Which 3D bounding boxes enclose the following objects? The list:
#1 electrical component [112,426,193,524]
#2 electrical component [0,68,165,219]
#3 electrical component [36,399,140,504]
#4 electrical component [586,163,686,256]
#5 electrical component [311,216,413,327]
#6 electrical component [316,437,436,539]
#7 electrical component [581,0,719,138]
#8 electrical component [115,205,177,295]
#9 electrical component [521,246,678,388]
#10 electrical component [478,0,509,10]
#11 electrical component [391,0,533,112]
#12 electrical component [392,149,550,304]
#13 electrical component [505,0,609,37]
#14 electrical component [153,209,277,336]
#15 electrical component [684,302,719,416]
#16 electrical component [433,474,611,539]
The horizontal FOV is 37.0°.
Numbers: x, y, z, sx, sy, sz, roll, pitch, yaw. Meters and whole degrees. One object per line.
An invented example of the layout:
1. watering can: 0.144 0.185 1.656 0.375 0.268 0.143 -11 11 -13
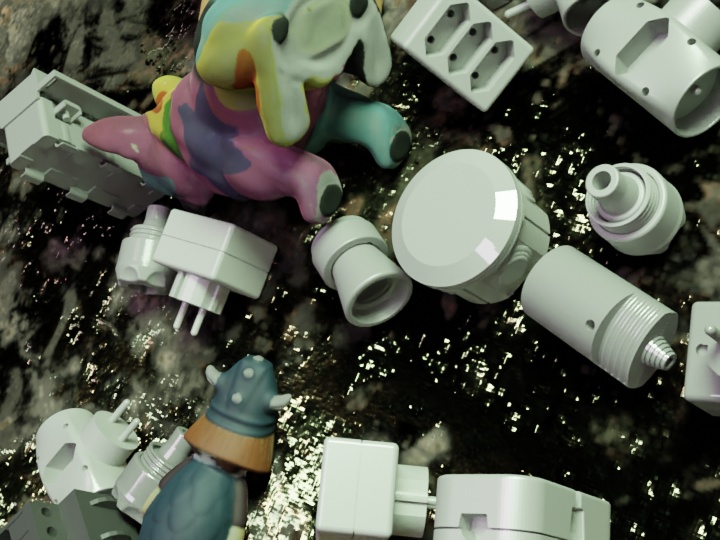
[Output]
1. electrical component: -0.128 0.131 0.696 0.043 0.043 0.062 39 95 41
2. electrical component: -0.200 -0.088 0.790 0.079 0.121 0.063 -33 58 23
3. electrical component: -0.179 0.124 0.739 0.079 0.043 0.077 -49 50 12
4. electrical component: 0.135 -0.034 0.545 0.043 0.062 0.043 -15 64 33
5. electrical component: 0.000 0.000 0.649 0.045 0.045 0.055 -45 51 15
6. electrical component: 0.016 0.122 0.574 0.076 0.083 0.047 6 72 0
7. electrical component: 0.170 -0.122 0.567 0.079 0.043 0.077 -48 50 12
8. electrical component: -0.150 -0.015 0.773 0.043 0.043 0.062 -5 68 37
9. electrical component: 0.125 0.025 0.542 0.081 0.043 0.043 39 97 41
10. electrical component: 0.071 -0.206 0.673 0.080 0.051 0.080 -15 63 33
11. electrical component: 0.056 -0.140 0.654 0.047 0.066 0.076 -52 21 9
12. electrical component: 0.063 -0.023 0.605 0.080 0.051 0.080 -15 63 33
13. electrical component: 0.118 -0.172 0.627 0.079 0.044 0.077 -20 61 31
14. electrical component: -0.105 0.006 0.726 0.066 0.047 0.076 15 82 41
15. electrical component: 0.176 0.036 0.475 0.066 0.077 0.047 -1 71 38
16. electrical component: 0.076 0.132 0.501 0.054 0.095 0.059 -8 67 36
